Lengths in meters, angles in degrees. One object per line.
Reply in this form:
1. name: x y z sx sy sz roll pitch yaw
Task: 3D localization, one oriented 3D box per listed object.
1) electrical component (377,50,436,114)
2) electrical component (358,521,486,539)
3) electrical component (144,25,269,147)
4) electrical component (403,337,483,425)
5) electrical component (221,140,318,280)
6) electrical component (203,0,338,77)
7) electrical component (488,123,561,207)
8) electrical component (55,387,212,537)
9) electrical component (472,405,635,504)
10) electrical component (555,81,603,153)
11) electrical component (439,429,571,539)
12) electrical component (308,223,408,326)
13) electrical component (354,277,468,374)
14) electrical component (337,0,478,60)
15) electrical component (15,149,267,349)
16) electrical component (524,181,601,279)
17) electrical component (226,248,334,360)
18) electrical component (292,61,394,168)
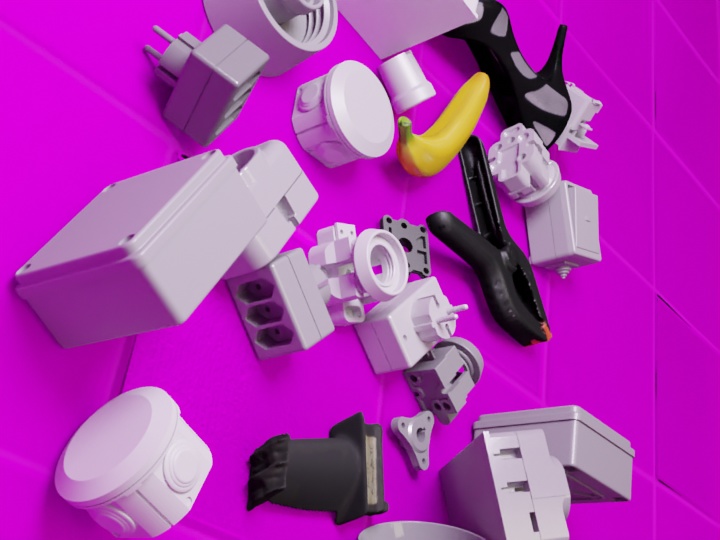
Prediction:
1. electrical component: 0.041 -0.169 0.969 0.040 0.040 0.046 -35 99 -52
2. electrical component: 0.052 0.222 0.798 0.099 0.099 0.064 -12 94 -53
3. electrical component: -0.115 -0.138 0.742 0.077 0.065 0.047 37 44 -1
4. electrical component: 0.074 0.088 0.914 0.055 0.048 0.066 -41 110 -42
5. electrical component: -0.079 -0.047 0.758 0.059 0.054 0.095 57 40 -22
6. electrical component: -0.062 -0.210 0.832 0.108 0.060 0.108 22 61 -46
7. electrical component: 0.168 -0.101 1.091 0.057 0.058 0.078 45 38 -33
8. electrical component: -0.129 0.111 0.617 0.051 0.080 0.080 55 41 -32
9. electrical component: 0.171 0.168 0.958 0.109 0.109 0.056 34 55 -41
10. electrical component: 0.228 -0.168 1.176 0.081 0.063 0.042 43 26 29
11. electrical component: 0.124 0.229 0.839 0.060 0.105 0.186 -2 65 -18
12. electrical component: 0.000 0.000 0.840 0.058 0.057 0.078 5 73 -51
13. electrical component: 0.052 0.041 0.877 0.083 0.076 0.047 -37 107 -51
14. electrical component: 0.011 -0.280 0.914 0.186 0.105 0.060 44 46 -34
15. electrical component: -0.129 -0.012 0.637 0.056 0.109 0.108 60 39 -23
16. electrical component: 0.216 -0.039 1.128 0.062 0.061 0.096 12 68 -50
17. electrical component: -0.047 0.018 0.781 0.077 0.047 0.065 -32 103 -52
18. electrical component: -0.013 -0.125 0.873 0.080 0.051 0.080 22 61 -47
